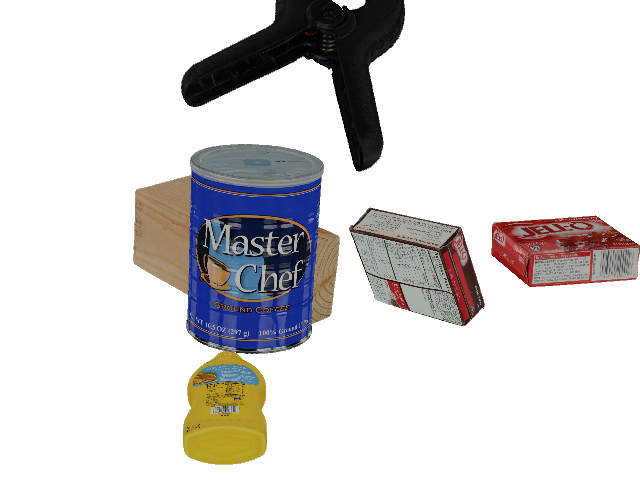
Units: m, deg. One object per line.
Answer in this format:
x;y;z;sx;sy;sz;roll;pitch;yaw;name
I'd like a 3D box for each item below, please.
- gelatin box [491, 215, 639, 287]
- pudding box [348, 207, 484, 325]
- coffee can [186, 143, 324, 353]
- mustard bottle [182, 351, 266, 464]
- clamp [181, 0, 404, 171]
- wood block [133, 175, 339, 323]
0.182;0.006;0.800;0.089;0.030;0.073;-3;19;-11;gelatin box
0.087;0.023;0.973;0.114;0.090;0.039;13;44;43;pudding box
-0.053;0.004;0.840;0.103;0.140;0.103;4;19;-1;coffee can
-0.114;0.191;1.294;0.096;0.058;0.191;-2;27;-2;mustard bottle
0.010;-0.115;0.636;0.120;0.171;0.039;32;-29;6;clamp
-0.089;0.011;1.074;0.206;0.090;0.090;25;30;37;wood block
